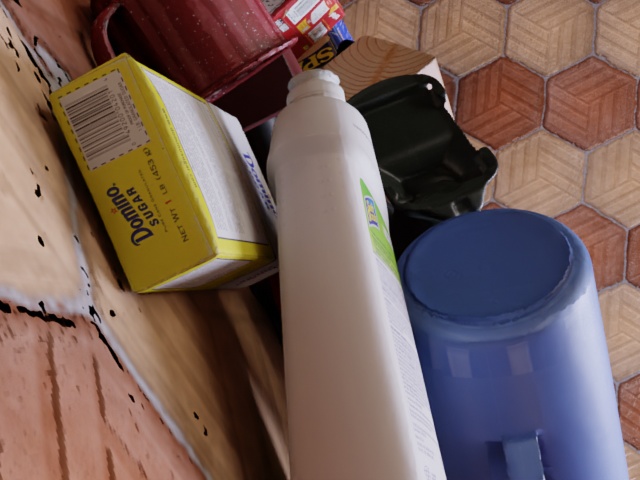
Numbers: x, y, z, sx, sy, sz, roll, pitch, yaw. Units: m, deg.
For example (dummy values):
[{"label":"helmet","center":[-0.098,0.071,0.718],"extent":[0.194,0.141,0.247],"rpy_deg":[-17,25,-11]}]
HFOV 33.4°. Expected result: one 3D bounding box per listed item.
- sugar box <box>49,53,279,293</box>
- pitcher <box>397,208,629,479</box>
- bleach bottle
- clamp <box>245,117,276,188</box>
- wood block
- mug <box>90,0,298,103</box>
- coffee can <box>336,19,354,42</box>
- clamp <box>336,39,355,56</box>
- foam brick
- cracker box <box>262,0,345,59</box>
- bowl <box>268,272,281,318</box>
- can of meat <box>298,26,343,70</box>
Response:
[{"label":"sugar box","center":[-0.061,-0.024,0.511],"extent":[0.176,0.048,0.093],"rpy_deg":[25,41,-81]},{"label":"pitcher","center":[0.116,0.111,0.626],"extent":[0.149,0.144,0.243],"rpy_deg":[26,-36,42]},{"label":"bleach bottle","center":[0.013,0.031,0.515],"extent":[0.102,0.068,0.251],"rpy_deg":[60,20,-60]},{"label":"clamp","center":[-0.005,0.001,0.791],"extent":[0.164,0.036,0.210],"rpy_deg":[51,16,-79]},{"label":"wood block","center":[0.066,-0.058,0.914],"extent":[0.090,0.090,0.206],"rpy_deg":[28,-30,44]},{"label":"mug","center":[-0.079,-0.113,0.582],"extent":[0.117,0.093,0.081],"rpy_deg":[-40,100,-44]},{"label":"coffee can","center":[-0.015,-0.187,1.081],"extent":[0.140,0.103,0.103],"rpy_deg":[59,10,-25]},{"label":"clamp","center":[-0.003,-0.082,0.944],"extent":[0.039,0.120,0.171],"rpy_deg":[42,-27,43]},{"label":"foam brick","center":[-0.051,-0.098,0.686],"extent":[0.051,0.078,0.053],"rpy_deg":[64,9,-4]},{"label":"cracker box","center":[-0.081,-0.250,0.852],"extent":[0.214,0.072,0.164],"rpy_deg":[48,7,4]},{"label":"bowl","center":[0.003,0.026,0.651],"extent":[0.162,0.055,0.162],"rpy_deg":[-17,90,-86]},{"label":"can of meat","center":[-0.014,-0.150,0.984],"extent":[0.057,0.102,0.084],"rpy_deg":[57,8,-42]}]
